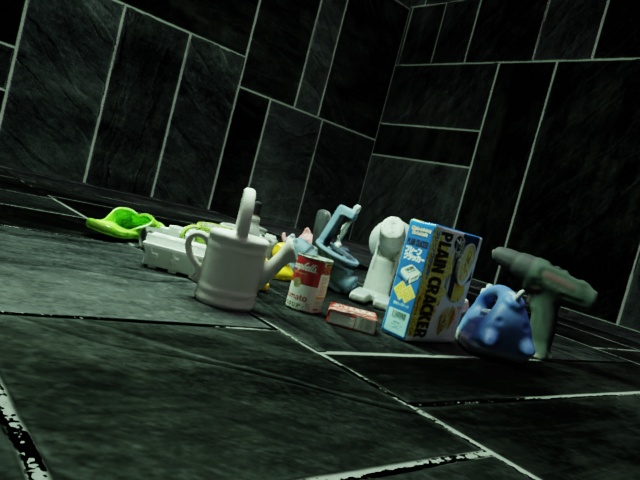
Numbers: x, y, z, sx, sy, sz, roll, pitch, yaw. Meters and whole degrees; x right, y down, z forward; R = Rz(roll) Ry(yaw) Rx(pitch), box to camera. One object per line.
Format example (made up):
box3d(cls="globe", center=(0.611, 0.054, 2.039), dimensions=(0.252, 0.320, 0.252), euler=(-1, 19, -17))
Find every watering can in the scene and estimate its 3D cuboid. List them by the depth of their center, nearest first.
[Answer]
box3d(cls="watering can", center=(-0.127, 0.012, 0.938), dimensions=(0.173, 0.194, 0.100), euler=(13, 4, -31))

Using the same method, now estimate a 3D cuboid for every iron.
box3d(cls="iron", center=(0.342, 0.150, 1.143), dimensions=(0.118, 0.141, 0.258), euler=(14, 4, -4))

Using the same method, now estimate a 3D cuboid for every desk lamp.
box3d(cls="desk lamp", center=(0.160, 0.049, 1.384), dimensions=(0.117, 0.213, 0.203), euler=(15, 4, 11))

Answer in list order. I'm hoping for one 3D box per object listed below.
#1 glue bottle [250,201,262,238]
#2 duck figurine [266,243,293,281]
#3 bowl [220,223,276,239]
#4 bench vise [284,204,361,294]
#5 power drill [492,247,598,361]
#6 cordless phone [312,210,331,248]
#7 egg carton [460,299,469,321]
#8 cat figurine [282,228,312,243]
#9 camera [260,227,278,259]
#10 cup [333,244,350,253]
box3d(cls="glue bottle", center=(-0.139, 0.010, 1.085), dimensions=(0.078, 0.173, 0.037), euler=(13, 4, -20))
box3d(cls="duck figurine", center=(-0.100, 0.048, 1.368), dimensions=(0.077, 0.086, 0.105), euler=(18, 5, 41))
box3d(cls="bowl", center=(-0.216, 0.005, 1.658), dimensions=(0.167, 0.075, 0.167), euler=(15, 4, -1))
box3d(cls="bench vise", center=(0.011, 0.005, 1.407), dimensions=(0.207, 0.220, 0.121), euler=(15, 4, 6))
box3d(cls="power drill", center=(0.458, 0.140, 1.227), dimensions=(0.229, 0.208, 0.076), euler=(16, 4, 21))
box3d(cls="cordless phone", center=(-0.026, 0.001, 1.599), dimensions=(0.094, 0.185, 0.147), euler=(11, 5, -44))
box3d(cls="egg carton", center=(0.284, 0.159, 1.337), dimensions=(0.107, 0.069, 0.151), euler=(17, 4, 30))
box3d(cls="cat figurine", center=(-0.064, 0.016, 1.770), dimensions=(0.127, 0.118, 0.067), euler=(15, 4, 2))
box3d(cls="camera", center=(-0.154, 0.018, 1.505), dimensions=(0.142, 0.101, 0.137), euler=(17, 4, 36))
box3d(cls="cup", center=(0.023, 0.058, 1.649), dimensions=(0.092, 0.095, 0.117), euler=(12, 4, -36))
